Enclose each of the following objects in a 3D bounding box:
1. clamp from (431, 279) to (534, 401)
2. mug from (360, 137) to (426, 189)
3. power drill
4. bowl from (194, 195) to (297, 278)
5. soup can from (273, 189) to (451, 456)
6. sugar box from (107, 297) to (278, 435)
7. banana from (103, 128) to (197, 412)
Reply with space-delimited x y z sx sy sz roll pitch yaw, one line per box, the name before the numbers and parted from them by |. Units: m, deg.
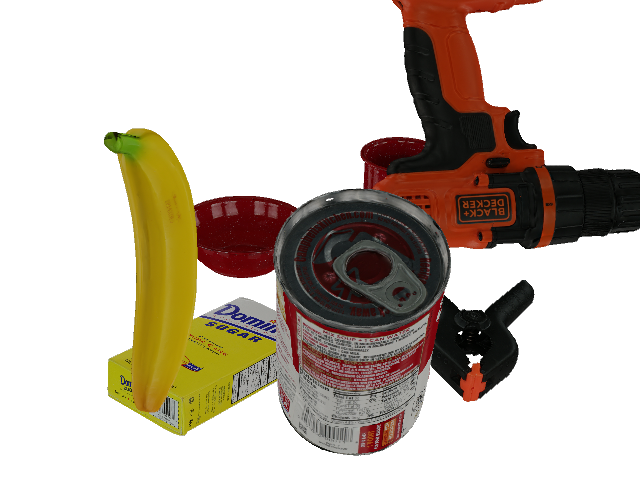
clamp | 0.139 0.077 0.927 0.120 0.039 0.171 -4 33 -2
mug | 0.101 -0.060 1.186 0.117 0.081 0.093 -5 30 -11
power drill | 0.117 -0.088 0.668 0.184 0.187 0.057 -4 -2 -7
bowl | -0.096 0.001 1.318 0.162 0.055 0.162 2 27 -1
soup can | 0.015 0.037 0.444 0.068 0.068 0.102 0 -39 -1
sugar box | -0.096 0.108 0.968 0.093 0.048 0.175 22 32 31
banana | -0.101 0.010 0.638 0.037 0.198 0.069 16 37 26
